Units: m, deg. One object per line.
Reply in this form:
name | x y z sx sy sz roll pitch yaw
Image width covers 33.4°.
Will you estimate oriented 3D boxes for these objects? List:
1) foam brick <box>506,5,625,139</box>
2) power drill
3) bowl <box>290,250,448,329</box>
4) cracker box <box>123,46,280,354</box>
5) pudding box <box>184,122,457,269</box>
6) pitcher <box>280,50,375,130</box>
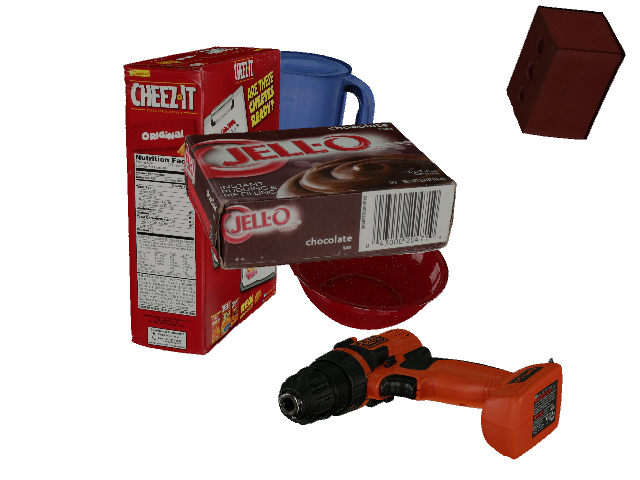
foam brick | 0.171 -0.118 0.755 0.051 0.053 0.078 2 -45 -12
power drill | 0.083 0.119 0.846 0.188 0.057 0.184 10 16 33
bowl | 0.044 0.040 1.072 0.162 0.055 0.162 6 35 -4
cracker box | -0.090 -0.039 0.839 0.072 0.214 0.164 5 16 16
pudding box | -0.004 -0.025 0.515 0.113 0.039 0.090 -4 26 -16
pitcher | -0.026 -0.123 1.425 0.144 0.243 0.149 -4 24 -22
